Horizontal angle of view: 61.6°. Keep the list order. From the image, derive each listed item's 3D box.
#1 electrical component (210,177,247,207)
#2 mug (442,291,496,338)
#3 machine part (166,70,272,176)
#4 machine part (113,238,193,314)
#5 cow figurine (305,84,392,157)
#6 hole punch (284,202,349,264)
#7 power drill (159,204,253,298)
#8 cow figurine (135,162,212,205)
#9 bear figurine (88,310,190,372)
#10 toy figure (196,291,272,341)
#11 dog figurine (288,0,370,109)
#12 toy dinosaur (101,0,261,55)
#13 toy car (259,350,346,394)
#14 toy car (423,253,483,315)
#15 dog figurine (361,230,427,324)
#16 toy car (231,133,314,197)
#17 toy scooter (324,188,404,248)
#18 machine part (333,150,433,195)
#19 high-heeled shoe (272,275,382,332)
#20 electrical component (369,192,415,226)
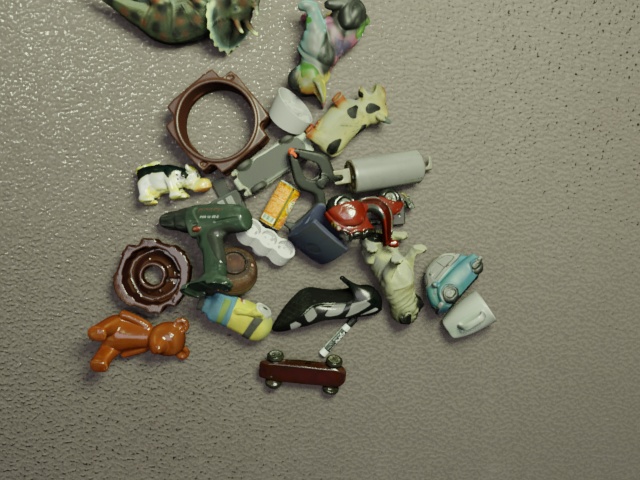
[{"bbox_3d":[-0.213,-0.088,1.242,0.075,0.048,0.119,-23,94,1],"label":"electrical component"},{"bbox_3d":[0.336,0.181,1.220,0.107,0.109,0.080,-36,97,15],"label":"mug"},{"bbox_3d":[-0.227,-0.263,1.216,0.201,0.087,0.201,-39,93,2],"label":"machine part"},{"bbox_3d":[-0.384,0.081,1.247,0.179,0.056,0.179,0,92,0],"label":"machine part"},{"bbox_3d":[0.072,-0.269,1.206,0.127,0.086,0.195,40,102,-21],"label":"cow figurine"},{"bbox_3d":[-0.002,-0.004,1.200,0.142,0.092,0.116,38,117,-19],"label":"hole punch"},{"bbox_3d":[-0.257,0.019,1.171,0.232,0.085,0.207,-10,61,18],"label":"power drill"},{"bbox_3d":[-0.336,-0.139,1.233,0.167,0.068,0.098,-11,86,0],"label":"cow figurine"},{"bbox_3d":[-0.404,0.233,1.221,0.196,0.132,0.120,10,110,5],"label":"bear figurine"},{"bbox_3d":[-0.196,0.170,1.236,0.180,0.082,0.089,18,112,-7],"label":"toy figure"},{"bbox_3d":[0.020,-0.410,1.199,0.192,0.108,0.219,-5,97,-2],"label":"dog figurine"},{"bbox_3d":[-0.315,-0.503,1.197,0.405,0.131,0.192,-7,92,7],"label":"toy dinosaur"},{"bbox_3d":[-0.040,0.305,1.252,0.202,0.053,0.089,5,113,2],"label":"toy car"},{"bbox_3d":[0.290,0.084,1.217,0.103,0.109,0.161,40,83,16],"label":"toy car"},{"bbox_3d":[0.157,0.086,1.231,0.121,0.173,0.190,-15,123,-22],"label":"dog figurine"},{"bbox_3d":[-0.107,-0.174,1.227,0.202,0.056,0.073,-33,93,-5],"label":"toy car"},{"bbox_3d":[0.105,-0.038,1.156,0.184,0.075,0.135,-10,70,-17],"label":"toy scooter"},{"bbox_3d":[0.143,-0.152,1.196,0.243,0.079,0.079,-10,92,-18],"label":"machine part"},{"bbox_3d":[0.020,0.171,1.253,0.249,0.086,0.145,-34,123,19],"label":"high-heeled shoe"},{"bbox_3d":[0.166,-0.071,1.238,0.102,0.045,0.078,1,91,1],"label":"electrical component"}]
